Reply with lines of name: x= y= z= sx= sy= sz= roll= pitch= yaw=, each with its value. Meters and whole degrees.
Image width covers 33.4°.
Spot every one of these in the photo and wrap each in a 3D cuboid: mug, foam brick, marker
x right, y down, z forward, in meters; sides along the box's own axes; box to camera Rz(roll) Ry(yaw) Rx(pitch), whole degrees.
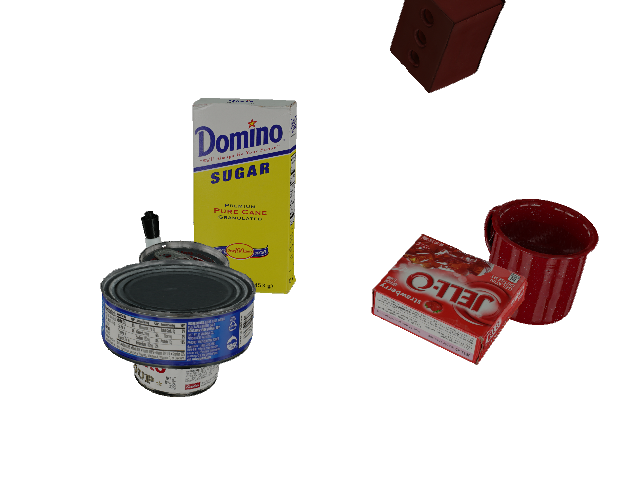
mug: x=0.185 y=0.015 z=0.961 sx=0.093 sy=0.081 sz=0.117 roll=-16 pitch=40 yaw=-29
foam brick: x=0.093 y=-0.160 z=0.797 sx=0.051 sy=0.053 sz=0.078 roll=-28 pitch=-25 yaw=-25
marker: x=-0.180 y=0.025 z=1.172 sx=0.020 sy=0.121 sz=0.020 roll=-5 pitch=21 yaw=2

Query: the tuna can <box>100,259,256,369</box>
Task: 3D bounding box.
tuna can: x=-0.079 y=0.040 z=0.597 sx=0.086 sy=0.034 sz=0.086 roll=3 pitch=18 yaw=-1

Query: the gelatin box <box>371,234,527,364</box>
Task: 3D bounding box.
gelatin box: x=0.093 y=0.040 z=0.768 sx=0.089 sy=0.030 sz=0.073 roll=24 pitch=47 yaw=24

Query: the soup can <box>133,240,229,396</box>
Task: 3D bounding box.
soup can: x=-0.108 y=0.060 z=0.820 sx=0.068 sy=0.102 sz=0.068 roll=6 pitch=26 yaw=-3

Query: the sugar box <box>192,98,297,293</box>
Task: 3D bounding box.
sugar box: x=-0.070 y=-0.042 z=0.988 sx=0.093 sy=0.176 sz=0.048 roll=2 pitch=16 yaw=7
